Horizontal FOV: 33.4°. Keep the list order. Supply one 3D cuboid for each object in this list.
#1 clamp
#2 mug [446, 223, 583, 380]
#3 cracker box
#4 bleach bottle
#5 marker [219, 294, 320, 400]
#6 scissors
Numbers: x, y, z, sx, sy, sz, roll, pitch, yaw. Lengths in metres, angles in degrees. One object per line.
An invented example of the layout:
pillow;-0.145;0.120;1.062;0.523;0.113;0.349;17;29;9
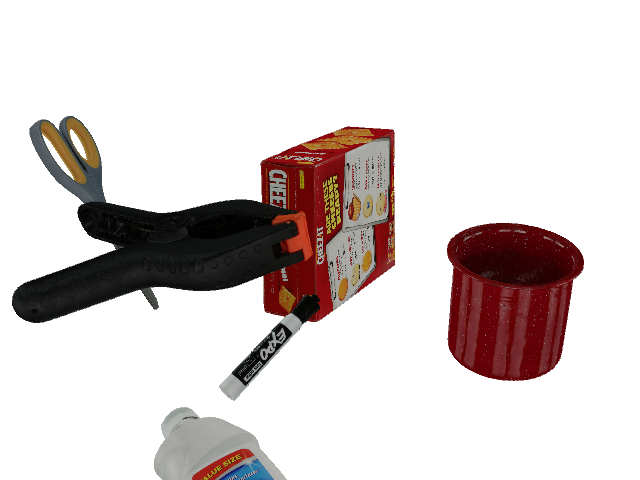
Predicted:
clamp;-0.094;0.010;0.627;0.172;0.039;0.120;-3;35;22
mug;0.129;0.039;0.759;0.093;0.081;0.117;-7;29;-14
cracker box;0.012;-0.025;1.150;0.072;0.164;0.213;7;17;25
bleach bottle;-0.059;0.201;0.735;0.102;0.068;0.251;-18;35;-22
marker;-0.043;0.093;0.954;0.121;0.020;0.020;-46;19;-19
scissors;-0.201;-0.035;1.000;0.016;0.201;0.096;-25;26;19
